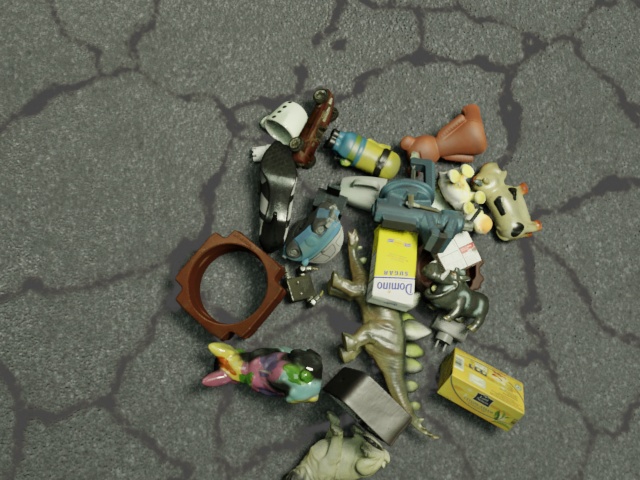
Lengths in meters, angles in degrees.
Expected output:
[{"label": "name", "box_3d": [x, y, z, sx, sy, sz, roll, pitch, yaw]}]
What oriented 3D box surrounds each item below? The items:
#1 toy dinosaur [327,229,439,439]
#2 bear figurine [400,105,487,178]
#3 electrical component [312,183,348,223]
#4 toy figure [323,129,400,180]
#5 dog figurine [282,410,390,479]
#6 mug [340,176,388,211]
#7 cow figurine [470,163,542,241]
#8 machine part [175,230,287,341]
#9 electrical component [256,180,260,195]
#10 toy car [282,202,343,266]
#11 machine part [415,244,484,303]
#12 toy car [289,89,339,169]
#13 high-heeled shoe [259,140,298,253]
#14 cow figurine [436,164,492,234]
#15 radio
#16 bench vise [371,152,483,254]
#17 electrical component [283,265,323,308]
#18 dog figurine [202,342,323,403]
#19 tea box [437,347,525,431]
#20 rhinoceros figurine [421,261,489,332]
[{"label": "toy dinosaur", "box_3d": [0.136, 0.199, 1.160, 0.199, 0.105, 0.471, -10, 78, -9]}, {"label": "bear figurine", "box_3d": [0.296, -0.231, 1.288, 0.196, 0.132, 0.120, -15, 114, 21]}, {"label": "electrical component", "box_3d": [0.024, -0.083, 1.212, 0.075, 0.119, 0.048, 20, 75, -3]}, {"label": "toy figure", "box_3d": [0.100, -0.197, 1.255, 0.180, 0.089, 0.082, 25, 116, -12]}, {"label": "dog figurine", "box_3d": [0.031, 0.476, 1.098, 0.172, 0.121, 0.190, 30, 90, 6]}, {"label": "mug", "box_3d": [0.096, -0.111, 1.236, 0.107, 0.109, 0.080, 9, 79, 11]}, {"label": "cow figurine", "box_3d": [0.426, -0.091, 1.270, 0.127, 0.085, 0.195, -14, 79, -14]}, {"label": "machine part", "box_3d": [-0.188, 0.098, 1.152, 0.201, 0.087, 0.201, 38, 84, 13]}, {"label": "electrical component", "box_3d": [-0.117, -0.120, 1.257, 0.063, 0.021, 0.094, -7, 83, -6]}, {"label": "toy car", "box_3d": [-0.002, -0.004, 1.185, 0.103, 0.161, 0.109, 40, 34, -19]}, {"label": "machine part", "box_3d": [0.283, 0.069, 1.230, 0.179, 0.056, 0.179, 1, 77, -5]}, {"label": "toy car", "box_3d": [-0.008, -0.262, 1.264, 0.053, 0.089, 0.202, 17, 72, 31]}, {"label": "high-heeled shoe", "box_3d": [-0.102, -0.095, 1.227, 0.086, 0.145, 0.249, 6, 57, -6]}, {"label": "cow figurine", "box_3d": [0.327, -0.086, 1.238, 0.068, 0.098, 0.167, -29, 97, -21]}, {"label": "radio", "box_3d": [0.089, 0.323, 1.064, 0.131, 0.229, 0.073, 44, 78, 2]}, {"label": "bench vise", "box_3d": [0.226, -0.095, 1.169, 0.224, 0.128, 0.241, 3, 56, 8]}, {"label": "electrical component", "box_3d": [-0.037, 0.102, 1.193, 0.078, 0.045, 0.102, -3, 73, -29]}, {"label": "dog figurine", "box_3d": [-0.122, 0.265, 1.091, 0.219, 0.191, 0.108, 10, 82, -18]}, {"label": "tea box", "box_3d": [0.343, 0.316, 1.146, 0.170, 0.068, 0.098, 30, 33, 3]}, {"label": "rhinoceros figurine", "box_3d": [0.285, 0.116, 1.134, 0.190, 0.073, 0.112, 33, 96, -24]}]
